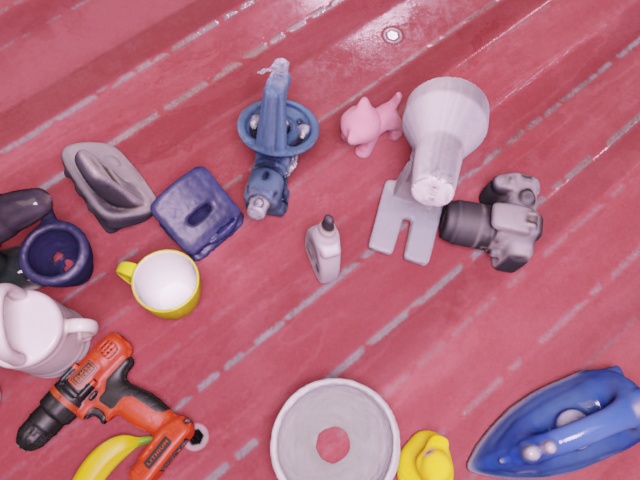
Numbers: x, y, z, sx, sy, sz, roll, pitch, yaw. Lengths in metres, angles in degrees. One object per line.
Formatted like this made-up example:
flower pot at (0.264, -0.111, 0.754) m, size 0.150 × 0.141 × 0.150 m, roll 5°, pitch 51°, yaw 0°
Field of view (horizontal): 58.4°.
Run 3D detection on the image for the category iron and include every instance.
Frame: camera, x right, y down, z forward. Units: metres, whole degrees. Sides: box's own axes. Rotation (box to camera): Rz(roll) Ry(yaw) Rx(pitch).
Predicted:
iron at (0.326, 0.251, 0.748) m, size 0.258 × 0.141 × 0.118 m, roll -20°, pitch 73°, yaw -10°

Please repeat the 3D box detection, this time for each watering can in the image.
watering can at (-0.377, 0.117, 0.721) m, size 0.173 × 0.194 × 0.101 m, roll -26°, pitch 74°, yaw -12°

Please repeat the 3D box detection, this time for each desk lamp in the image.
desk lamp at (0.156, -0.095, 0.820) m, size 0.118 × 0.213 × 0.203 m, roll 15°, pitch 70°, yaw 2°

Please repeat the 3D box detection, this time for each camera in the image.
camera at (0.257, -0.037, 0.866) m, size 0.137 × 0.101 × 0.143 m, roll 10°, pitch 70°, yaw 0°

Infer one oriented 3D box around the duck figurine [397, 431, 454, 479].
duck figurine at (0.144, 0.302, 0.747) m, size 0.077 × 0.086 × 0.104 m, roll 17°, pitch 70°, yaw 3°

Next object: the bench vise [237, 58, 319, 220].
bench vise at (-0.056, -0.139, 0.818) m, size 0.121 × 0.220 × 0.207 m, roll -5°, pitch 71°, yaw -5°

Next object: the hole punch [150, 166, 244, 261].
hole punch at (-0.177, -0.039, 0.843) m, size 0.101 × 0.091 × 0.109 m, roll 43°, pitch 74°, yaw 11°

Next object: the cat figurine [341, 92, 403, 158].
cat figurine at (0.079, -0.188, 0.899) m, size 0.128 × 0.118 × 0.067 m, roll -35°, pitch 76°, yaw -14°

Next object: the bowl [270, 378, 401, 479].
bowl at (0.018, 0.270, 0.756) m, size 0.167 × 0.075 × 0.167 m, roll 1°, pitch 71°, yaw -3°

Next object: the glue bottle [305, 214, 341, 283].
glue bottle at (0.007, 0.003, 0.797) m, size 0.037 × 0.173 × 0.078 m, roll -17°, pitch 72°, yaw -9°

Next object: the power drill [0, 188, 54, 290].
power drill at (-0.433, 0.009, 0.747) m, size 0.230 × 0.208 × 0.075 m, roll -17°, pitch 72°, yaw -9°

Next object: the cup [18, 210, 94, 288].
cup at (-0.363, 0.019, 0.809) m, size 0.092 × 0.095 × 0.117 m, roll -18°, pitch 73°, yaw -9°

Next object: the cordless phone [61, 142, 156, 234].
cordless phone at (-0.310, -0.100, 0.806) m, size 0.094 × 0.185 × 0.147 m, roll -39°, pitch 77°, yaw -15°
